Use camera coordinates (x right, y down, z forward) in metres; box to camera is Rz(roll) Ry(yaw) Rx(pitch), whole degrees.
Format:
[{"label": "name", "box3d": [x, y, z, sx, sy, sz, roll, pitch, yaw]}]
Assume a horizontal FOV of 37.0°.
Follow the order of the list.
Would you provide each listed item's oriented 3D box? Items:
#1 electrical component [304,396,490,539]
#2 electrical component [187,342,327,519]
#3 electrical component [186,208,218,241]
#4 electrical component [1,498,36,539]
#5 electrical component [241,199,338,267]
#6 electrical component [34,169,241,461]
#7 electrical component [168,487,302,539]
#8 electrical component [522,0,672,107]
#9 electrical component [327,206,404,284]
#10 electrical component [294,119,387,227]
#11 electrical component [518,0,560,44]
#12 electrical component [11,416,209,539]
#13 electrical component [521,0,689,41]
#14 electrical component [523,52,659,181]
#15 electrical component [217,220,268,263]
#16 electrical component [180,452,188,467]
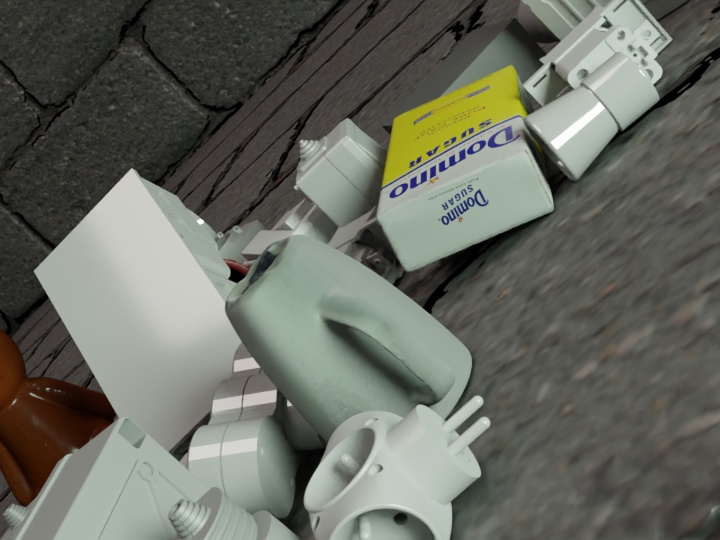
[{"label": "electrical component", "box3d": [0.020, 0.080, 0.426, 0.079, 0.044, 0.077, -44, 15, 12]}, {"label": "electrical component", "box3d": [-0.037, 0.079, 0.579, 0.074, 0.052, 0.138, -11, 24, 15]}, {"label": "electrical component", "box3d": [-0.162, -0.014, 0.948, 0.077, 0.043, 0.079, -50, 15, -13]}, {"label": "electrical component", "box3d": [-0.199, 0.181, 0.705, 0.043, 0.081, 0.043, -43, 15, 14]}, {"label": "electrical component", "box3d": [-0.048, -0.013, 0.835, 0.061, 0.061, 0.096, -51, 15, -17]}, {"label": "electrical component", "box3d": [-0.134, 0.035, 0.745, 0.105, 0.186, 0.060, -44, -30, 10]}, {"label": "electrical component", "box3d": [-0.043, 0.119, 0.428, 0.043, 0.081, 0.043, -43, 15, 14]}, {"label": "electrical component", "box3d": [0.140, -0.118, 0.621, 0.081, 0.042, 0.063, -44, 15, 13]}, {"label": "electrical component", "box3d": [0.000, 0.000, 0.706, 0.081, 0.042, 0.063, -28, 27, 52]}, {"label": "electrical component", "box3d": [-0.002, -0.066, 0.775, 0.061, 0.096, 0.061, -43, 15, 13]}, {"label": "electrical component", "box3d": [0.146, -0.190, 0.791, 0.045, 0.045, 0.055, -47, 15, 0]}, {"label": "electrical component", "box3d": [-0.100, 0.140, 0.479, 0.056, 0.108, 0.108, -38, 17, 23]}, {"label": "electrical component", "box3d": [0.167, -0.198, 0.687, 0.113, 0.078, 0.057, -30, 25, 49]}, {"label": "electrical component", "box3d": [0.126, -0.085, 0.576, 0.065, 0.044, 0.044, -40, 15, 7]}, {"label": "electrical component", "box3d": [-0.150, 0.041, 0.982, 0.186, 0.060, 0.105, -51, 15, -18]}, {"label": "electrical component", "box3d": [-0.117, 0.142, 0.627, 0.078, 0.058, 0.057, -53, 19, -23]}]
